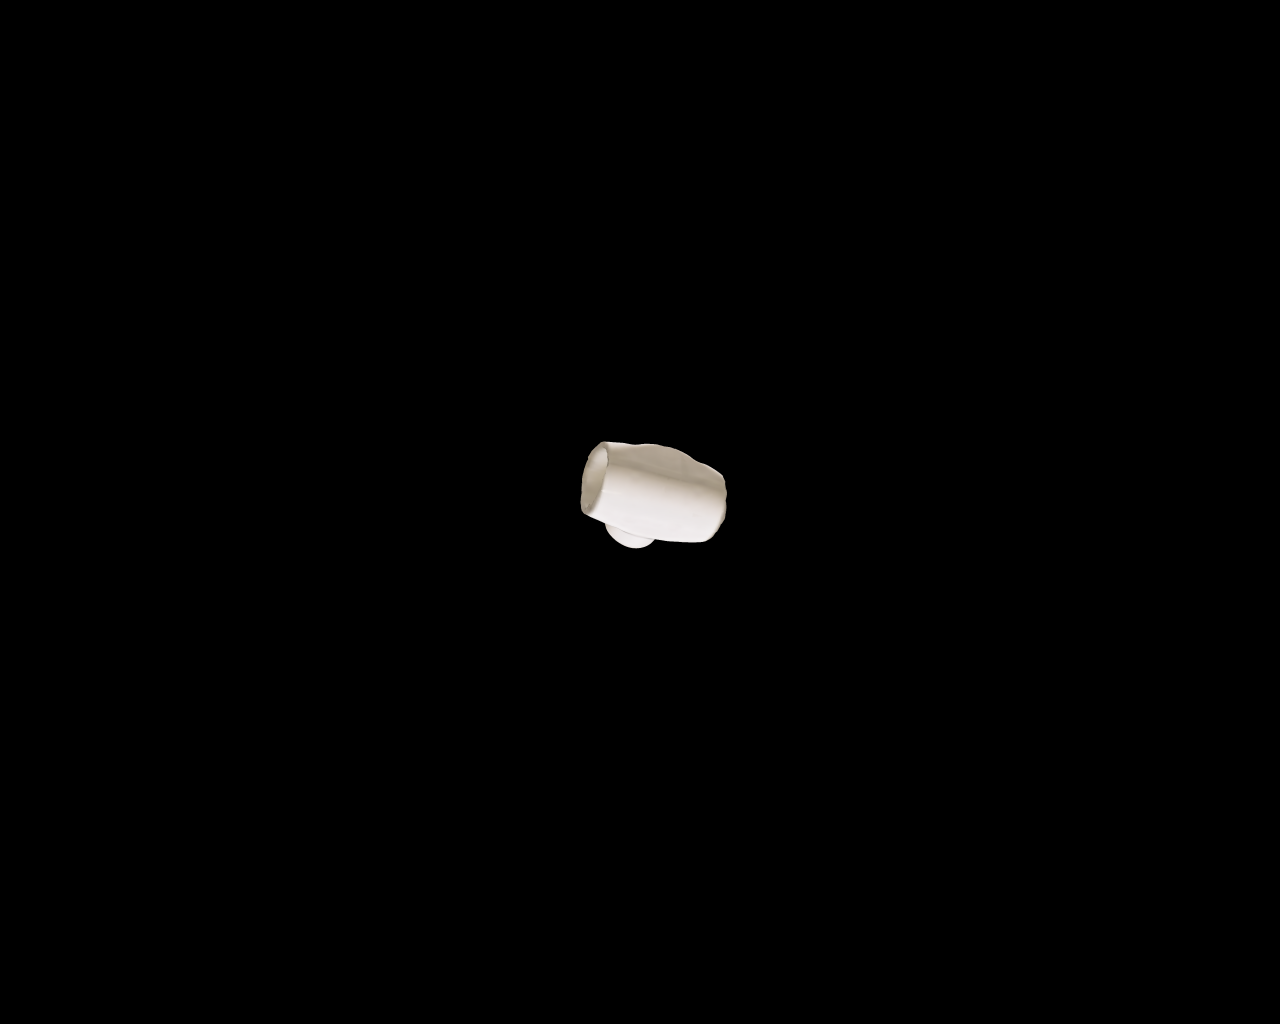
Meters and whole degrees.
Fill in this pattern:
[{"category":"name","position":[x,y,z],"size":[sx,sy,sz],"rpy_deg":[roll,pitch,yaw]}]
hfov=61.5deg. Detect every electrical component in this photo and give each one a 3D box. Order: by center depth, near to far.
[{"category":"electrical component","position":[0.001,-0.003,0.650],"size":[0.077,0.044,0.079],"rpy_deg":[14,-36,-20]}]
